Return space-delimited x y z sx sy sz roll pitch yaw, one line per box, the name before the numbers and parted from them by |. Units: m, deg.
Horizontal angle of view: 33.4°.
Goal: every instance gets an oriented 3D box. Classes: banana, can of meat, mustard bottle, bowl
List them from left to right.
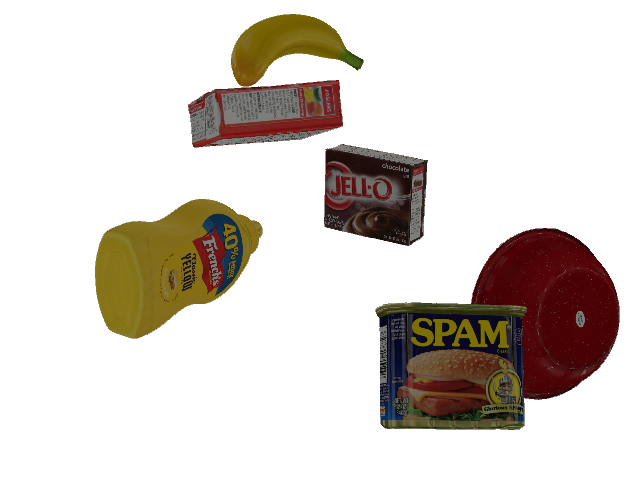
mustard bottle | -0.117 0.014 0.966 0.058 0.096 0.191 12 22 32
banana | -0.031 -0.179 0.984 0.070 0.037 0.197 39 32 20
can of meat | 0.090 0.088 0.735 0.102 0.084 0.057 2 -10 -10
bowl | 0.219 0.069 0.978 0.161 0.162 0.055 0 1 -25

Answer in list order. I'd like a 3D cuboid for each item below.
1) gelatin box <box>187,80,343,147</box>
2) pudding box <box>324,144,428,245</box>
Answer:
gelatin box | -0.035 -0.075 0.633 0.073 0.030 0.089 -7 3 -16
pudding box | 0.058 -0.051 1.153 0.114 0.090 0.039 12 23 30
